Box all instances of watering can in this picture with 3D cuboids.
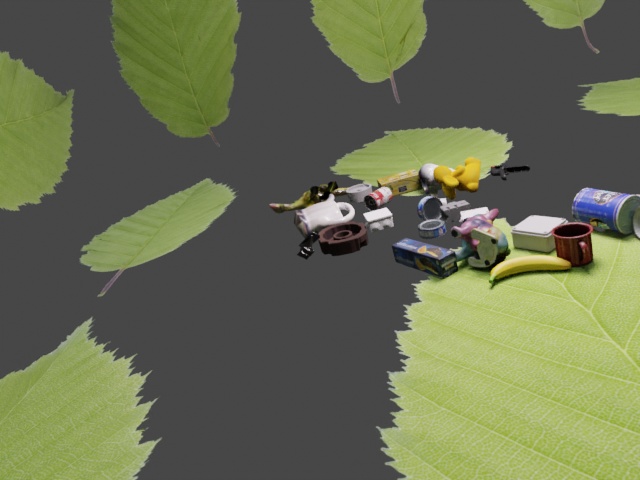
[{"bbox_3d":[0.006,-0.099,1.966,0.225,0.102,0.352,-17,20,-8],"label":"watering can"}]

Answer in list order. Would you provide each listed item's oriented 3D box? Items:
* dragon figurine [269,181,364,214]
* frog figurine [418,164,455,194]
[{"bbox_3d":[-0.024,-0.181,2.239,0.413,0.121,0.242,-16,9,-30],"label":"dragon figurine"},{"bbox_3d":[0.478,-0.260,2.048,0.159,0.123,0.138,-23,-3,13],"label":"frog figurine"}]
